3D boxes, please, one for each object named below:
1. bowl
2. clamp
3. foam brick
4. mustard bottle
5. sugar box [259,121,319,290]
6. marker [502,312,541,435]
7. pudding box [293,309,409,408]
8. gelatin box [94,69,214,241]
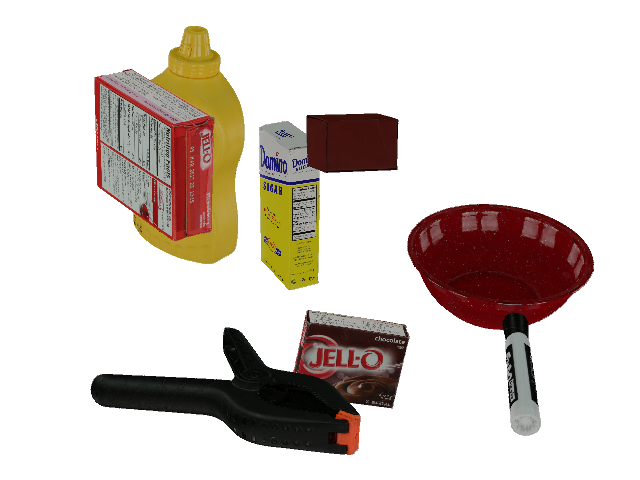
[{"bbox_3d":[0.155,0.030,0.942,0.162,0.055,0.162,1,33,-1],"label":"bowl"},{"bbox_3d":[-0.052,0.118,0.846,0.210,0.036,0.164,12,20,29],"label":"clamp"},{"bbox_3d":[0.031,-0.095,1.041,0.078,0.051,0.053,-4,14,-21],"label":"foam brick"},{"bbox_3d":[-0.107,-0.081,0.874,0.096,0.192,0.058,26,35,29],"label":"mustard bottle"},{"bbox_3d":[-0.037,-0.041,1.244,0.048,0.176,0.093,-13,27,-22],"label":"sugar box"},{"bbox_3d":[0.136,0.087,0.726,0.020,0.020,0.121,0,30,7],"label":"marker"},{"bbox_3d":[0.032,0.128,1.152,0.113,0.090,0.039,8,23,-8],"label":"pudding box"},{"bbox_3d":[-0.097,-0.051,0.624,0.030,0.073,0.089,-20,37,-37],"label":"gelatin box"}]
